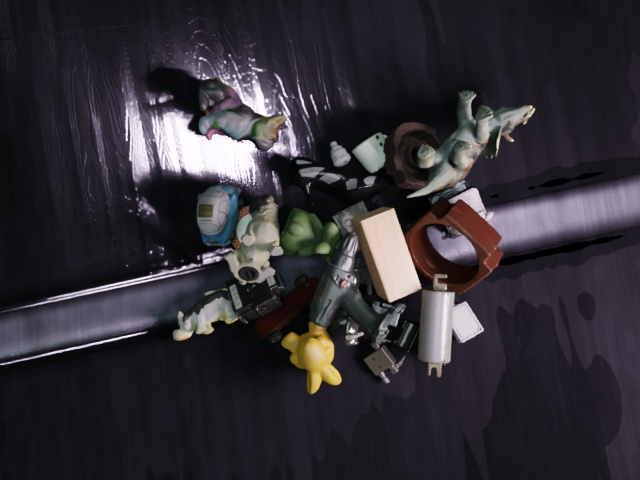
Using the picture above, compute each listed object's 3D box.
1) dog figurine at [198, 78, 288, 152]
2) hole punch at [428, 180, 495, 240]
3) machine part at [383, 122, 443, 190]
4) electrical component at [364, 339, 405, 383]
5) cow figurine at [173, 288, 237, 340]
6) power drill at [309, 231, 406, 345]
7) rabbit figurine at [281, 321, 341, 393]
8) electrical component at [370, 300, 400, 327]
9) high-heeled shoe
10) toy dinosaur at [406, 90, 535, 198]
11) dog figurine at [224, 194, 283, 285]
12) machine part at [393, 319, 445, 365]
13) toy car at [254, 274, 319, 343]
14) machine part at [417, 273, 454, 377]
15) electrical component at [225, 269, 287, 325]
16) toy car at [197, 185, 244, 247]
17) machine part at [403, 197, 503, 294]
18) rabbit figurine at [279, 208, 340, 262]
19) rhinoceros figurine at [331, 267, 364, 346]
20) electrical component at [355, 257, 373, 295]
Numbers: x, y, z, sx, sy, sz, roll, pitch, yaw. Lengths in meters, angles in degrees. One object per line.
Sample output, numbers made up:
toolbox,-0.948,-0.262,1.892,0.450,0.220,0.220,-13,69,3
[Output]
dog figurine,-0.192,-0.318,1.366,0.219,0.108,0.191,-2,82,-3
hole punch,0.344,-0.078,1.341,0.142,0.092,0.115,-28,114,2
machine part,0.236,-0.204,1.331,0.179,0.056,0.179,5,78,-27
electrical component,0.157,0.292,1.326,0.102,0.045,0.078,47,116,8
cow figurine,-0.294,0.185,1.335,0.167,0.068,0.098,-21,78,-4
power drill,0.088,0.121,1.224,0.207,0.086,0.232,33,96,18
rabbit figurine,-0.021,0.275,1.267,0.122,0.173,0.162,-17,80,-4
electrical component,0.156,0.177,1.297,0.075,0.119,0.047,17,85,1
high-heeled shoe,0.051,-0.167,1.363,0.249,0.086,0.145,-13,69,-7
toy dinosaur,0.331,-0.204,1.278,0.405,0.192,0.131,-46,54,-11
dog figurine,-0.155,-0.003,1.313,0.121,0.191,0.172,32,120,-21
machine part,0.258,0.255,1.328,0.139,0.039,0.084,28,81,6
toy car,-0.076,0.170,1.338,0.202,0.053,0.089,-40,64,-4
machine part,0.273,0.201,1.269,0.079,0.079,0.243,3,90,2
electrical component,-0.152,0.127,1.319,0.134,0.058,0.115,-26,56,4
toy car,-0.262,-0.067,1.330,0.109,0.103,0.161,5,79,20
machine part,0.310,0.013,1.268,0.201,0.201,0.087,45,52,6
rabbit figurine,-0.003,-0.004,1.317,0.170,0.159,0.121,26,76,-11
rhinoceros figurine,0.065,0.161,1.310,0.112,0.073,0.190,-1,83,19
electrical component,0.108,0.090,1.355,0.063,0.021,0.094,2,84,2
